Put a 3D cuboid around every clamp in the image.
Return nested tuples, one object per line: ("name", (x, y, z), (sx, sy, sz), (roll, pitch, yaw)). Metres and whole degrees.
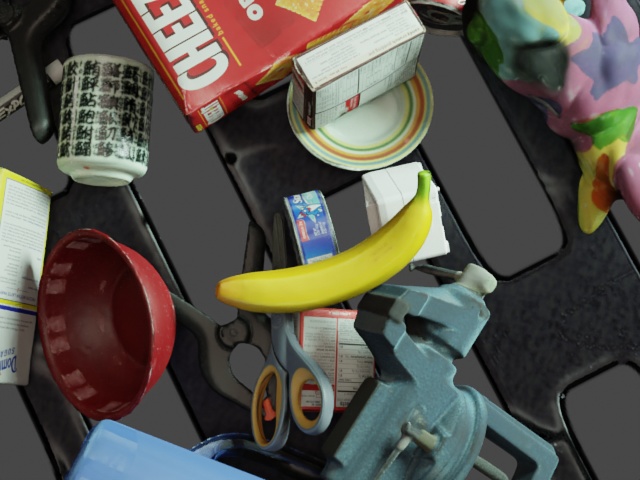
("clamp", (-0.069, 0.071, 0.930), (0.120, 0.039, 0.171), (-33, 89, 0))
("clamp", (-0.272, -0.188, 0.960), (0.165, 0.036, 0.210), (23, 78, 16))

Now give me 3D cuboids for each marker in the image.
("marker", (-0.283, -0.123, 0.968), (0.121, 0.020, 0.020), (-35, 83, -5))

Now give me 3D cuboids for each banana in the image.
("banana", (0.014, 0.017, 0.860), (0.198, 0.037, 0.069), (-30, 104, 4))

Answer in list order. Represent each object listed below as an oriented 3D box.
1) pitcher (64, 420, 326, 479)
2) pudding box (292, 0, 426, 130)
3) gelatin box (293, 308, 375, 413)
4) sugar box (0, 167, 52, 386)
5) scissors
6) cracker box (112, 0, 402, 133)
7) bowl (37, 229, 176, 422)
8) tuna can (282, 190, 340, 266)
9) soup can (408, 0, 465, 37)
("pitcher", (-0.085, 0.231, 0.853), (0.243, 0.149, 0.145), (25, 93, -3))
("pudding box", (0.032, -0.148, 0.913), (0.113, 0.090, 0.039), (-30, 76, -9))
("gelatin box", (0.009, 0.104, 0.918), (0.073, 0.030, 0.089), (5, 82, -24))
("sugar box", (-0.276, 0.033, 0.906), (0.048, 0.093, 0.176), (5, 81, 15))
("scissors", (-0.019, 0.076, 0.883), (0.096, 0.016, 0.202), (1, 81, 44))
("cracker box", (-0.061, -0.218, 0.902), (0.213, 0.072, 0.164), (-32, 82, -3))
("bowl", (-0.171, 0.068, 0.898), (0.055, 0.162, 0.162), (-8, 78, -46))
("tuna can", (-0.006, 0.001, 0.917), (0.033, 0.086, 0.086), (-14, 82, -4))
("soup can", (0.117, -0.244, 0.962), (0.068, 0.068, 0.102), (16, 81, 2))
